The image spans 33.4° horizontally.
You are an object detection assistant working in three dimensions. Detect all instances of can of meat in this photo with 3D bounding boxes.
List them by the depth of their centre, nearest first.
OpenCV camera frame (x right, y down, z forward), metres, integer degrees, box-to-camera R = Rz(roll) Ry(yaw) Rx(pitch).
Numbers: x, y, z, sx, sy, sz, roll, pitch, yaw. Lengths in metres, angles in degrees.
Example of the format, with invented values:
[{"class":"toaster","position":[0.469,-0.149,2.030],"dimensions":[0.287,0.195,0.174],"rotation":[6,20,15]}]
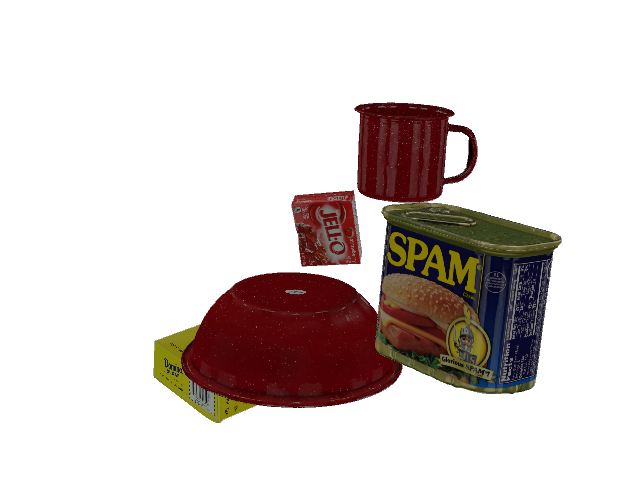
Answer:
[{"class":"can of meat","position":[0.077,0.030,0.590],"dimensions":[0.057,0.084,0.102],"rotation":[-6,17,-39]}]

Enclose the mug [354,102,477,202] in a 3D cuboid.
[{"class":"mug","position":[0.089,-0.082,1.002],"dimensions":[0.117,0.081,0.093],"rotation":[3,15,2]}]

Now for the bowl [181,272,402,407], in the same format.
[{"class":"bowl","position":[-0.020,0.062,0.769],"dimensions":[0.162,0.055,0.162],"rotation":[2,16,-1]}]

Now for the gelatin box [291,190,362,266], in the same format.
[{"class":"gelatin box","position":[0.008,-0.014,1.279],"dimensions":[0.073,0.089,0.030],"rotation":[-3,29,10]}]

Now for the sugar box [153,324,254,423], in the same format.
[{"class":"sugar box","position":[-0.053,0.099,0.966],"dimensions":[0.175,0.048,0.093],"rotation":[-22,37,-39]}]
